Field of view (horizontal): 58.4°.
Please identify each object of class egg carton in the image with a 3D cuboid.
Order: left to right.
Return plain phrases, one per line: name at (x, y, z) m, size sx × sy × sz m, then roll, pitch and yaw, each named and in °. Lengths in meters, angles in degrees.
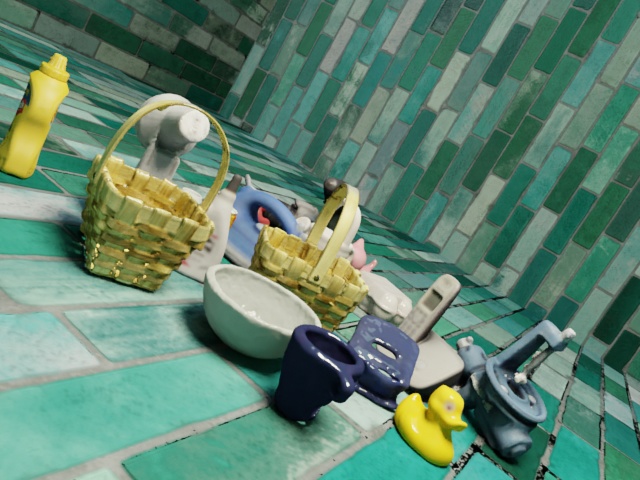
egg carton at (0.128, 0.126, 1.231) m, size 0.108 × 0.069 × 0.149 m, roll 20°, pitch 14°, yaw -42°

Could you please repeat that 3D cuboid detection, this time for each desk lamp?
desk lamp at (-0.280, -0.154, 1.044) m, size 0.118 × 0.213 × 0.202 m, roll 23°, pitch 13°, yaw -34°

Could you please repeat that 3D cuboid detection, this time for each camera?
camera at (-0.076, -0.065, 1.482) m, size 0.137 × 0.101 × 0.143 m, roll 28°, pitch 11°, yaw -12°

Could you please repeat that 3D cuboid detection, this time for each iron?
iron at (-0.095, -0.010, 1.066) m, size 0.257 × 0.141 × 0.119 m, roll 36°, pitch 12°, yaw 28°

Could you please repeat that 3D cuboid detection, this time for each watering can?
watering can at (0.012, 0.005, 1.140) m, size 0.100 × 0.194 × 0.173 m, roll 34°, pitch 11°, yaw 23°

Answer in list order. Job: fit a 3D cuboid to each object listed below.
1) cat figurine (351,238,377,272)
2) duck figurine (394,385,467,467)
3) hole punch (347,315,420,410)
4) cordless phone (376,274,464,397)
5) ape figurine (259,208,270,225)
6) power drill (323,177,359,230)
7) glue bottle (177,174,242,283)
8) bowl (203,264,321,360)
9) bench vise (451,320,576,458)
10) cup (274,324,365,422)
cat figurine at (0.082, 0.056, 1.301) m, size 0.128 × 0.117 × 0.067 m, roll 20°, pitch 15°, yaw -43°
duck figurine at (0.153, 0.233, 0.760) m, size 0.078 × 0.086 × 0.104 m, roll 23°, pitch 13°, yaw -33°
hole punch at (0.088, 0.175, 0.836) m, size 0.108 × 0.091 × 0.101 m, roll 30°, pitch 11°, yaw 2°
cordless phone at (0.189, 0.155, 0.946) m, size 0.094 × 0.185 × 0.147 m, roll 22°, pitch 13°, yaw -36°
ape figurine at (-0.147, -0.065, 1.316) m, size 0.076 × 0.092 × 0.077 m, roll 21°, pitch 14°, yaw -41°
power drill at (0.017, -0.045, 1.350) m, size 0.075 × 0.208 × 0.230 m, roll 33°, pitch 11°, yaw 15°
glue bottle at (-0.163, -0.023, 0.861) m, size 0.078 × 0.173 × 0.037 m, roll 27°, pitch 11°, yaw -17°
bowl at (-0.086, 0.104, 0.744) m, size 0.167 × 0.074 × 0.167 m, roll 29°, pitch 11°, yaw -6°
bench vise at (0.293, 0.201, 0.916) m, size 0.122 × 0.219 × 0.206 m, roll 18°, pitch 16°, yaw -48°
cup at (-0.004, 0.163, 0.638) m, size 0.092 × 0.095 × 0.117 m, roll 24°, pitch 12°, yaw -28°
